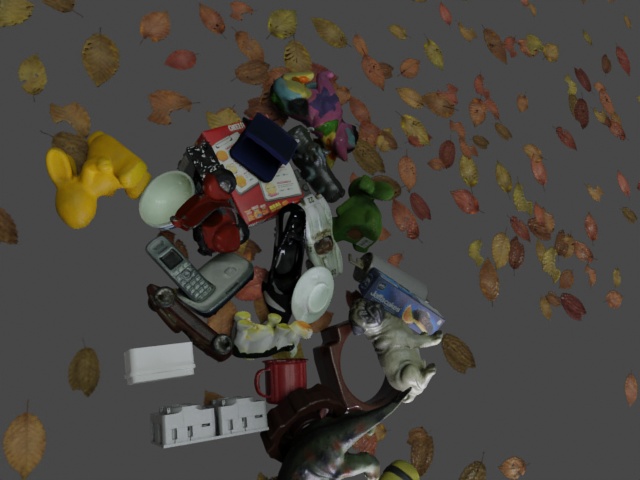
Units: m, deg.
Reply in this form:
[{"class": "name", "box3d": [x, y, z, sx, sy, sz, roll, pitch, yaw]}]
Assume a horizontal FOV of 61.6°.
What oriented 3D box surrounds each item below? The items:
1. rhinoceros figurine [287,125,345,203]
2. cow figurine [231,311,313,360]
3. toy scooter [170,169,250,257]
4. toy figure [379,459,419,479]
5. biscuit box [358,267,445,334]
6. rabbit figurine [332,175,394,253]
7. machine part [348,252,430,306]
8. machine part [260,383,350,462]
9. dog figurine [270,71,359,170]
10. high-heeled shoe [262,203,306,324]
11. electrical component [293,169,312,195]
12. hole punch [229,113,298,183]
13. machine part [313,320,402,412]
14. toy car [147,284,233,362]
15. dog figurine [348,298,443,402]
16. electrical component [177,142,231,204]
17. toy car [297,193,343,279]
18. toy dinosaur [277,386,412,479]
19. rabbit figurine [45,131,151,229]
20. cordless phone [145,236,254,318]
[{"class": "rhinoceros figurine", "box3d": [-0.017, -0.164, 1.203, 0.073, 0.112, 0.190, -38, 104, -29]}, {"class": "cow figurine", "box3d": [-0.099, 0.201, 1.077, 0.167, 0.068, 0.098, 9, 106, -24]}, {"class": "toy scooter", "box3d": [-0.204, -0.033, 0.983, 0.075, 0.183, 0.135, 32, 54, 34]}, {"class": "toy figure", "box3d": [0.136, 0.532, 1.114, 0.180, 0.082, 0.089, -23, 91, -29]}, {"class": "biscuit box", "box3d": [0.180, 0.141, 1.192, 0.202, 0.059, 0.063, 33, 100, -19]}, {"class": "rabbit figurine", "box3d": [0.091, -0.085, 1.232, 0.121, 0.159, 0.170, 17, 53, -14]}, {"class": "machine part", "box3d": [0.165, 0.099, 1.249, 0.243, 0.079, 0.079, 31, 64, -20]}, {"class": "machine part", "box3d": [-0.027, 0.355, 1.031, 0.179, 0.056, 0.179, -15, 127, -21]}, {"class": "dog figurine", "box3d": [-0.006, -0.272, 1.242, 0.191, 0.108, 0.219, -14, 86, -32]}, {"class": "high-heeled shoe", "box3d": [-0.058, 0.052, 1.096, 0.086, 0.145, 0.248, -2, 81, -27]}, {"class": "electrical component", "box3d": [-0.045, -0.107, 1.198, 0.021, 0.063, 0.094, -23, 89, -32]}, {"class": "hole punch", "box3d": [-0.106, -0.198, 1.096, 0.142, 0.092, 0.116, 34, 57, -12]}, {"class": "machine part", "box3d": [0.096, 0.267, 1.161, 0.201, 0.087, 0.201, -13, 82, -31]}, {"class": "toy car", "box3d": [-0.247, 0.156, 1.000, 0.202, 0.089, 0.053, 42, 66, -12]}, {"class": "dog figurine", "box3d": [0.132, 0.223, 1.099, 0.190, 0.121, 0.172, 20, 64, -8]}, {"class": "electrical component", "box3d": [-0.227, -0.114, 1.071, 0.058, 0.115, 0.134, -25, 89, -27]}, {"class": "toy car", "box3d": [-0.002, -0.004, 1.169, 0.073, 0.056, 0.201, -26, 114, -28]}, {"class": "toy dinosaur", "box3d": [-0.004, 0.406, 0.972, 0.192, 0.131, 0.404, 21, 101, -38]}, {"class": "rabbit figurine", "box3d": [-0.416, -0.106, 0.970, 0.162, 0.122, 0.173, 37, 81, -12]}, {"class": "cordless phone", "box3d": [-0.235, 0.048, 1.043, 0.184, 0.089, 0.146, 48, 60, -4]}]
